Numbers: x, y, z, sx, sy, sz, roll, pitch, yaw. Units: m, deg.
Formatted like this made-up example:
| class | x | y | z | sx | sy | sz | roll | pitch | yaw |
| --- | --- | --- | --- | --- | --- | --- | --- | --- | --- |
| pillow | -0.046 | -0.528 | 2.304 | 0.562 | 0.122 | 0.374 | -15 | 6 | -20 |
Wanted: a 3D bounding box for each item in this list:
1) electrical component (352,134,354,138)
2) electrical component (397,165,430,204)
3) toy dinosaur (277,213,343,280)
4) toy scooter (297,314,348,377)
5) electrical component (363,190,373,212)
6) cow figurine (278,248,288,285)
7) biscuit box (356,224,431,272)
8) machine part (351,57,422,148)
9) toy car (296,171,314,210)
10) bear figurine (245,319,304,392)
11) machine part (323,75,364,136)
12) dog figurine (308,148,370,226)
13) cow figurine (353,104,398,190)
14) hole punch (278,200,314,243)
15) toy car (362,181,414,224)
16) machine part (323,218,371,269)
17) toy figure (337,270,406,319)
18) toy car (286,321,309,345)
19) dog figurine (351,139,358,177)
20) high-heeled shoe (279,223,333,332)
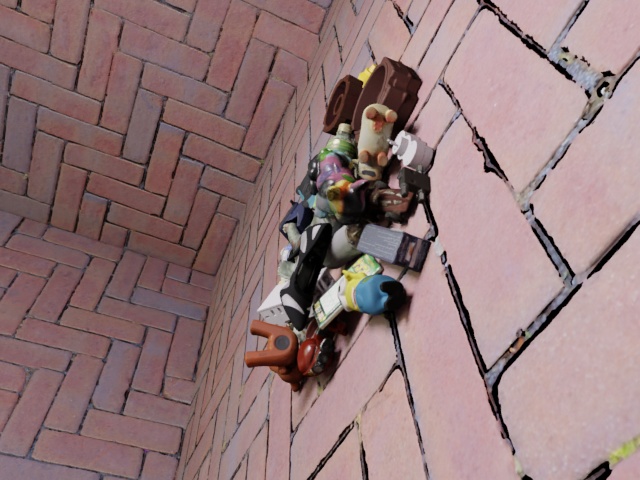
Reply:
| class | x | y | z | sx | sy | sz | roll | pitch | yaw |
| --- | --- | --- | --- | --- | --- | --- | --- | --- | --- |
| electrical component | 0.114 | -0.344 | 1.519 | 0.115 | 0.058 | 0.134 | -103 | 36 | -60 |
| electrical component | 0.175 | -0.110 | 1.012 | 0.021 | 0.063 | 0.094 | 126 | 158 | -48 |
| toy dinosaur | 0.004 | -0.006 | 1.404 | 0.404 | 0.131 | 0.192 | -50 | 37 | 43 |
| toy scooter | 0.012 | 0.218 | 1.175 | 0.184 | 0.075 | 0.135 | -69 | 16 | -8 |
| electrical component | 0.090 | -0.087 | 1.291 | 0.045 | 0.078 | 0.102 | 17 | -93 | -64 |
| cow figurine | -0.084 | 0.083 | 1.686 | 0.098 | 0.068 | 0.167 | -43 | 32 | 49 |
| biscuit box | 0.134 | 0.011 | 1.021 | 0.203 | 0.059 | 0.062 | -156 | 84 | -74 |
| machine part | 0.154 | -0.330 | 1.312 | 0.201 | 0.087 | 0.201 | -97 | 28 | -57 |
| toy car | 0.001 | -0.137 | 1.567 | 0.109 | 0.103 | 0.162 | -57 | 28 | 9 |
| bear figurine | -0.100 | 0.282 | 1.293 | 0.195 | 0.132 | 0.120 | 88 | -174 | -57 |
| machine part | 0.066 | -0.373 | 1.509 | 0.179 | 0.056 | 0.179 | -162 | 90 | -74 |
| dog figurine | 0.042 | -0.121 | 1.158 | 0.219 | 0.108 | 0.191 | 151 | 109 | -82 |
| cow figurine | 0.118 | -0.208 | 1.211 | 0.127 | 0.086 | 0.194 | -84 | 1 | -68 |
| hole punch | -0.043 | -0.045 | 1.588 | 0.092 | 0.142 | 0.116 | -2 | 50 | 46 |
| toy car | 0.139 | -0.082 | 1.123 | 0.089 | 0.053 | 0.202 | -65 | 14 | -3 |
| machine part | 0.060 | 0.012 | 1.245 | 0.243 | 0.079 | 0.079 | 137 | 148 | -62 |
| toy figure | 0.098 | 0.103 | 1.001 | 0.180 | 0.089 | 0.082 | -11 | 63 | 63 |
| toy car | -0.056 | 0.217 | 1.395 | 0.056 | 0.073 | 0.202 | -36 | 15 | -4 |
| dog figurine | 0.069 | -0.237 | 1.465 | 0.172 | 0.121 | 0.191 | -39 | 20 | 32 |
| high-heeled shoe | -0.014 | 0.075 | 1.191 | 0.145 | 0.086 | 0.249 | -36 | 42 | 25 |
